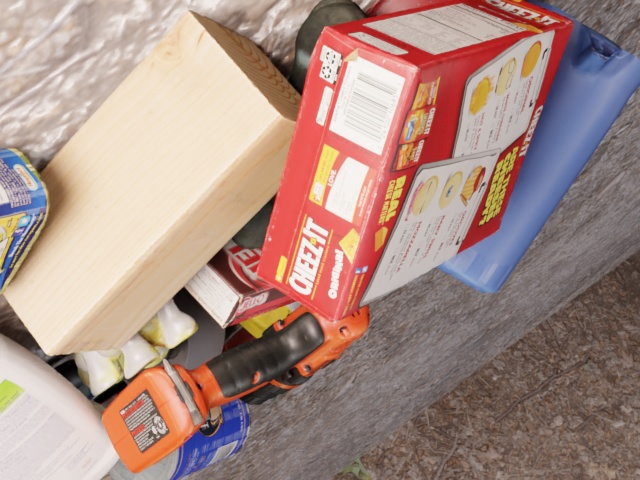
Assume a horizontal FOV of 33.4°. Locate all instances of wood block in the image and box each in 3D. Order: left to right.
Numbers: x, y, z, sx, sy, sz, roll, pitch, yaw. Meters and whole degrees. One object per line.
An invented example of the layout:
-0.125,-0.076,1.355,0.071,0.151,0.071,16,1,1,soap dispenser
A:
-0.104,-0.030,0.667,0.206,0.091,0.090,-44,163,14,wood block

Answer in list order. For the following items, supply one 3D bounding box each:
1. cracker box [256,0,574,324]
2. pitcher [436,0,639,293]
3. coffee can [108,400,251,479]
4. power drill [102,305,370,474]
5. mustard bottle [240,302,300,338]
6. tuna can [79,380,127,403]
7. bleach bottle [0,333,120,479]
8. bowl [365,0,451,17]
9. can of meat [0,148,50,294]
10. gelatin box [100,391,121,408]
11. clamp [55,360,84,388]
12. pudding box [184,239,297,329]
0.063,-0.061,0.669,0.213,0.072,0.164,-26,139,-51,cracker box
0.170,-0.081,0.955,0.149,0.145,0.243,24,98,-54,pitcher
-0.154,0.202,1.141,0.103,0.103,0.140,-47,162,24,coffee can
-0.069,0.108,0.813,0.187,0.057,0.185,-25,167,-40,power drill
-0.007,0.001,0.952,0.191,0.058,0.096,-57,132,-17,mustard bottle
-0.198,0.133,0.987,0.086,0.034,0.086,-36,163,-13,tuna can
-0.225,0.104,0.724,0.102,0.068,0.250,-45,145,-16,bleach bottle
0.090,-0.152,0.830,0.162,0.055,0.162,-36,163,-13,bowl
-0.206,-0.001,0.583,0.083,0.057,0.102,-19,154,-54,can of meat
-0.200,0.177,0.980,0.073,0.030,0.089,-28,160,-40,gelatin box
-0.276,0.166,0.887,0.171,0.039,0.120,-15,136,-43,clamp
-0.071,0.008,0.794,0.089,0.114,0.039,-16,142,-53,pudding box
